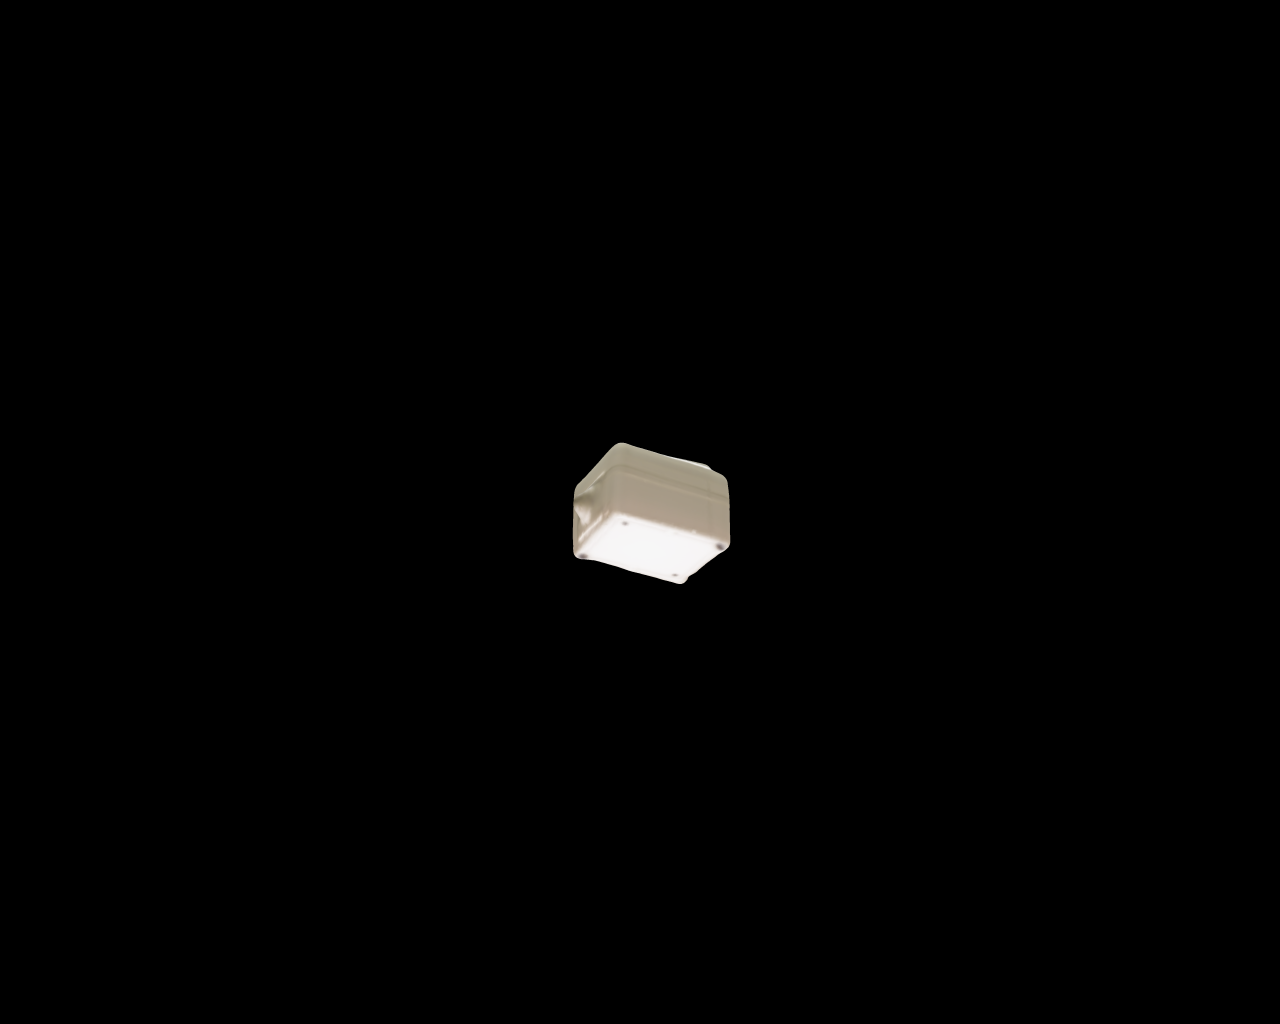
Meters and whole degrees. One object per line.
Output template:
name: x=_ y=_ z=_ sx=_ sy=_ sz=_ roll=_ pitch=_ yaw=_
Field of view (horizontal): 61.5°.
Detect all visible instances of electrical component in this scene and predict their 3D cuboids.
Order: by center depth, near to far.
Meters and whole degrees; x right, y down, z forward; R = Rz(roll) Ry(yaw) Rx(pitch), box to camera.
electrical component: x=0.001 y=-0.003 z=0.650 sx=0.096 sy=0.061 sz=0.061 roll=17 pitch=-36 yaw=-24
